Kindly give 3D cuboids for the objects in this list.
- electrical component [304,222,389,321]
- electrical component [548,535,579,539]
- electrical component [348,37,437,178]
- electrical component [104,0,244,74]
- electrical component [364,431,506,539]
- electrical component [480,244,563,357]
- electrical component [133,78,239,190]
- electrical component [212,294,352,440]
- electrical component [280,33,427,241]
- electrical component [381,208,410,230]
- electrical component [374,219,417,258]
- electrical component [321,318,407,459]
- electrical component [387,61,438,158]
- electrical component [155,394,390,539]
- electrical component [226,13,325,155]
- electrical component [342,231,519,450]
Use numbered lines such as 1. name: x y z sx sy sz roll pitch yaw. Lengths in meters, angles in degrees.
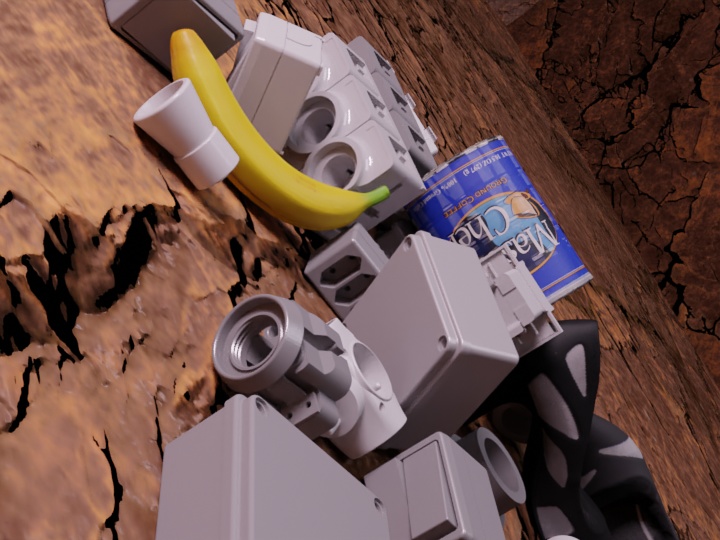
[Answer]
1. electrical component: 0.000 0.000 0.813 0.065 0.047 0.076 51 18 -15
2. electrical component: 0.157 0.234 0.828 0.040 0.040 0.046 53 24 -9
3. electrical component: -0.001 -0.125 0.958 0.062 0.089 0.150 35 27 -49
4. electrical component: -0.136 -0.186 0.761 0.096 0.062 0.061 36 27 -47
5. electrical component: 0.044 0.153 0.637 0.061 0.062 0.096 44 22 -34
6. electrical component: 0.079 0.046 0.816 0.078 0.121 0.063 58 20 6
7. electrical component: -0.109 -0.084 0.692 0.065 0.044 0.044 53 17 -24
8. electrical component: -0.045 0.049 0.597 0.057 0.058 0.078 42 22 -44
9. electrical component: -0.022 -0.107 0.874 0.062 0.089 0.150 31 30 -53
10. electrical component: 0.067 -0.050 1.001 0.059 0.053 0.095 49 -25 -20
11. electrical component: 0.046 0.006 0.919 0.099 0.048 0.100 58 18 5
12. electrical component: -0.014 0.076 0.648 0.077 0.044 0.079 55 18 -2
13. electrical component: 0.020 -0.149 1.081 0.121 0.063 0.078 58 -23 7
14. electrical component: -0.036 0.130 0.479 0.108 0.056 0.108 45 21 -30
15. electrical component: -0.073 -0.136 0.811 0.061 0.096 0.061 21 28 -13
16. electrical component: 0.043 0.050 0.725 0.056 0.108 0.108 15 39 -29
